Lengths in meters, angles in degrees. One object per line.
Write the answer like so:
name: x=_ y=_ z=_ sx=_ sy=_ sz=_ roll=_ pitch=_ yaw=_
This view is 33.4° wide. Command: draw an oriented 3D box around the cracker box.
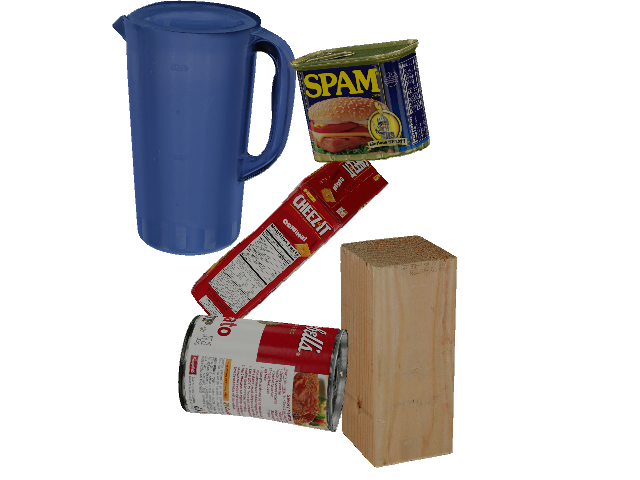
cracker box: x=-0.037 y=-0.005 z=1.254 sx=0.214 sy=0.072 sz=0.164 roll=-42 pitch=0 yaw=29

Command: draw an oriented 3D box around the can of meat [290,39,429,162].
can of meat: x=0.034 y=-0.110 z=0.854 sx=0.102 sy=0.084 sz=0.057 roll=0 pitch=21 yaw=33

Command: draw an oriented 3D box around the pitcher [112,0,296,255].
pitcher: x=-0.120 y=-0.111 z=1.072 sx=0.144 sy=0.243 sz=0.149 roll=-10 pitch=28 yaw=-28

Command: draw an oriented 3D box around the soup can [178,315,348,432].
soup can: x=-0.036 y=0.087 z=0.710 sx=0.102 sy=0.068 sz=0.068 roll=5 pitch=1 yaw=9

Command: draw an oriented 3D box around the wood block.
wood block: x=0.076 y=0.108 z=1.070 sx=0.090 sy=0.206 sz=0.091 roll=-6 pitch=17 yaw=-20
